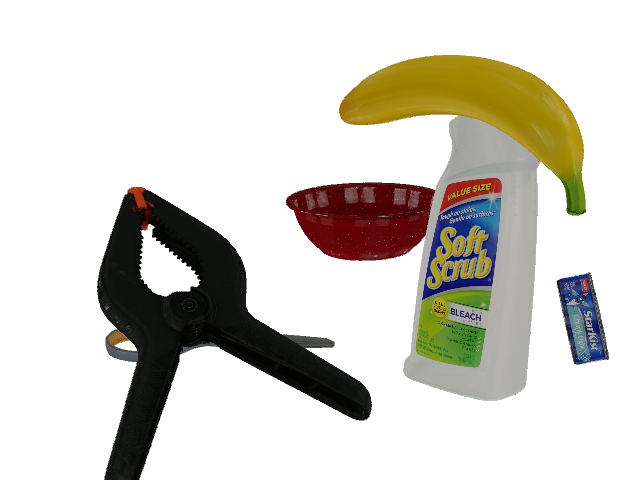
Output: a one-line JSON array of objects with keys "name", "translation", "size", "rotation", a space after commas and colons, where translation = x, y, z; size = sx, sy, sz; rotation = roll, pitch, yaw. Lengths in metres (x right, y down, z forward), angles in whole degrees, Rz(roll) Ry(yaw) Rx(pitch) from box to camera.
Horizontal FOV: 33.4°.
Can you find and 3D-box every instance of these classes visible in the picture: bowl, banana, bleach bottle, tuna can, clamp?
[{"name": "bowl", "translation": [0.046, -0.017, 1.080], "size": [0.162, 0.055, 0.162], "rotation": [-2, 14, 0]}, {"name": "banana", "translation": [0.088, -0.080, 0.656], "size": [0.198, 0.069, 0.037], "rotation": [28, 7, 42]}, {"name": "bleach bottle", "translation": [0.124, -0.005, 0.857], "size": [0.103, 0.251, 0.067], "rotation": [12, 15, 42]}, {"name": "tuna can", "translation": [0.253, 0.076, 1.030], "size": [0.034, 0.086, 0.086], "rotation": [-12, -3, 13]}, {"name": "clamp", "translation": [-0.071, 0.051, 0.665], "size": [0.164, 0.210, 0.036], "rotation": [-10, -33, -17]}]

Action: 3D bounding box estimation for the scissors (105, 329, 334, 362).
[{"name": "scissors", "translation": [-0.095, 0.077, 0.977], "size": [0.201, 0.016, 0.096], "rotation": [-5, 33, -12]}]
